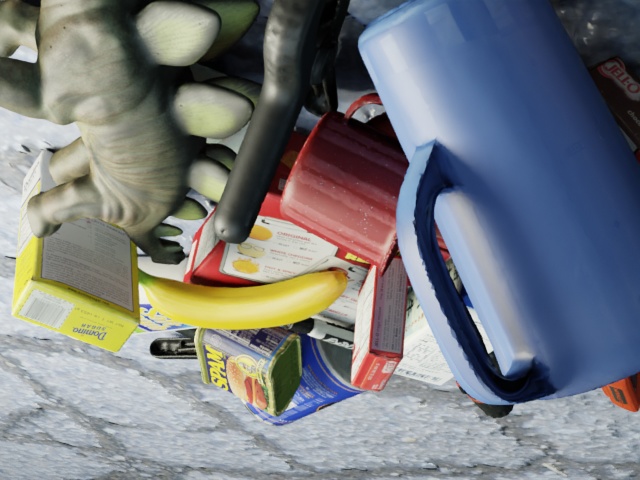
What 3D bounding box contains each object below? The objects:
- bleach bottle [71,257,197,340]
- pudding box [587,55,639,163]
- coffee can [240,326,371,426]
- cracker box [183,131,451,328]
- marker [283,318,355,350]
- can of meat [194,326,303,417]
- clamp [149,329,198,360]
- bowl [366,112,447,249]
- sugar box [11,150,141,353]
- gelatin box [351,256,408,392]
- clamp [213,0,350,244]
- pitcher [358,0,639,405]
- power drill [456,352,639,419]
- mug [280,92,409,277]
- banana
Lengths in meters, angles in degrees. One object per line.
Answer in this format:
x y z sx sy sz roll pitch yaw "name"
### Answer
-0.154 0.052 1.070 0.251 0.068 0.102 -6 147 22 "bleach bottle"
0.205 -0.052 0.709 0.039 0.113 0.090 -27 159 -16 "pudding box"
-0.007 0.123 1.093 0.102 0.103 0.141 28 141 -31 "coffee can"
-0.006 0.001 0.914 0.164 0.072 0.214 18 150 -18 "cracker box"
0.017 0.087 0.971 0.121 0.020 0.020 21 151 -30 "marker"
-0.065 0.112 1.009 0.084 0.057 0.102 24 145 20 "can of meat"
-0.106 0.116 1.198 0.171 0.039 0.120 7 159 -5 "clamp"
0.103 -0.058 0.765 0.162 0.055 0.162 16 149 10 "bowl"
-0.199 0.006 0.877 0.093 0.176 0.048 25 117 -27 "sugar box"
0.048 0.066 0.847 0.030 0.089 0.073 9 151 -6 "gelatin box"
-0.015 -0.105 0.649 0.036 0.164 0.210 23 141 8 "clamp"
0.113 -0.033 0.622 0.145 0.149 0.243 -26 97 15 "pitcher"
0.236 0.143 1.117 0.188 0.057 0.184 -3 150 23 "power drill"
0.029 -0.044 0.704 0.081 0.093 0.117 27 123 6 "mug"
-0.067 0.051 0.905 0.198 0.037 0.069 0 151 17 "banana"
